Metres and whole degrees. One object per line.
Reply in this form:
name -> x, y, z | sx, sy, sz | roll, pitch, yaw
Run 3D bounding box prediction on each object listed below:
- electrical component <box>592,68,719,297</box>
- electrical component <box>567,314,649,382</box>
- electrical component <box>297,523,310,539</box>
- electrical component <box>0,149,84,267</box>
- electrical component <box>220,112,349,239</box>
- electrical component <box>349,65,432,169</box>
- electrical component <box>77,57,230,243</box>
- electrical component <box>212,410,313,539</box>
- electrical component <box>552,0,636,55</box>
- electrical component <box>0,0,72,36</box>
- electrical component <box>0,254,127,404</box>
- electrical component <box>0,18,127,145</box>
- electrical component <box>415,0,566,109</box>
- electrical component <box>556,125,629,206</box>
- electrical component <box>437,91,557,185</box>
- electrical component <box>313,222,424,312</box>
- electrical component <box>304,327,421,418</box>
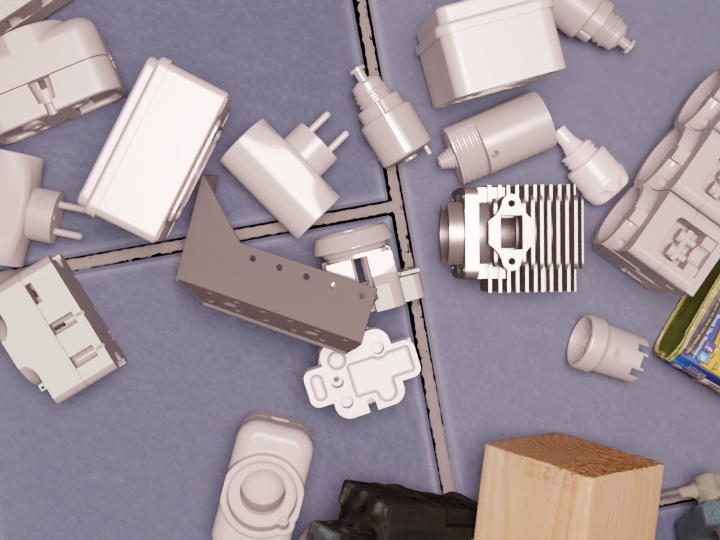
electrical component -> 0.233, -0.062, 0.750 | 0.062, 0.089, 0.150 | 35, 89, -4
electrical component -> 0.179, 0.058, 0.776 | 0.046, 0.040, 0.040 | 19, 90, -11
electrical component -> -0.045, 0.217, 0.763 | 0.065, 0.044, 0.044 | -41, 94, 3
electrical component -> -0.229, -0.040, 0.743 | 0.079, 0.043, 0.077 | 11, 91, -5
electrical component -> -0.043, -0.076, 0.754 | 0.079, 0.043, 0.077 | -45, 94, -2
electrical component -> 0.018, -0.108, 0.759 | 0.040, 0.040, 0.078 | -32, 93, -3
electrical component -> -0.133, -0.077, 0.716 | 0.056, 0.109, 0.108 | 27, 89, -7
electrical component -> -0.068, 0.151, 0.750 | 0.054, 0.059, 0.095 | 14, 90, -4
electrical component -> 0.162, -0.182, 0.767 | 0.078, 0.040, 0.040 | 36, 89, -4
electrical component -> -0.221, -0.237, 0.730 | 0.186, 0.060, 0.105 | -34, 93, -2
electrical component -> -0.211, 0.042, 0.742 | 0.056, 0.050, 0.089 | -31, 93, -3
electrical component -> -0.217, -0.132, 0.736 | 0.095, 0.054, 0.059 | -23, 93, -3
electrical component -> 0.085, -0.149, 0.727 | 0.078, 0.113, 0.057 | -16, 95, -3
electrical component -> 0.162, -0.078, 0.773 | 0.035, 0.035, 0.061 | -41, 91, -2
electrical component -> 0.093, -0.091, 0.763 | 0.081, 0.043, 0.043 | -23, 93, -3
electrical component -> 0.000, 0.000, 0.753 | 0.078, 0.058, 0.057 | -15, 95, -4
electrical component -> 0.000, 0.069, 0.754 | 0.078, 0.057, 0.058 | -18, 93, -3
